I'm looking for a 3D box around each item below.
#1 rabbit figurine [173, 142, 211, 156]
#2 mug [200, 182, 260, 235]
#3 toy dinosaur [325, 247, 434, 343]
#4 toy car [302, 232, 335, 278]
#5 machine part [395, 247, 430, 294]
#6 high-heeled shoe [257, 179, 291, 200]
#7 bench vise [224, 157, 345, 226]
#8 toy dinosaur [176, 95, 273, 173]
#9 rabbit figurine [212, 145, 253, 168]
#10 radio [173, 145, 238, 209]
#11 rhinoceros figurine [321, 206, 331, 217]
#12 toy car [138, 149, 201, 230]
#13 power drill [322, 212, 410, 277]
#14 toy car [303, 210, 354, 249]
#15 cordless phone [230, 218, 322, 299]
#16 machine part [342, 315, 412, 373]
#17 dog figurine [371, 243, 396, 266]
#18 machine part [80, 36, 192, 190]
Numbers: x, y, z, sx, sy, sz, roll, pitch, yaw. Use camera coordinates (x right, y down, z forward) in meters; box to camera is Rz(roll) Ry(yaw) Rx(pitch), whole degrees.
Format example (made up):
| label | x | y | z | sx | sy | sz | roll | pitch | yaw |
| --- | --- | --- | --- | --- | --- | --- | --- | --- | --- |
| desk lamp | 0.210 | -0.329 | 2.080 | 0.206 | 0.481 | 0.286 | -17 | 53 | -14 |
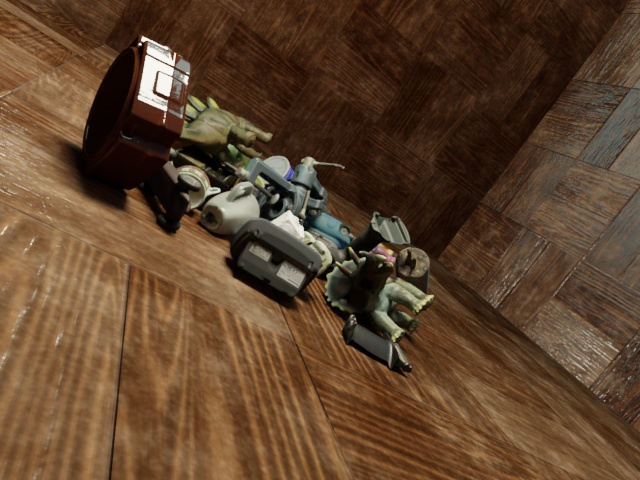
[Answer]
| label | x | y | z | sx | sy | sz | roll | pitch | yaw |
| --- | --- | --- | --- | --- | --- | --- | --- | --- | --- |
| rabbit figurine | -0.313 | -0.235 | 1.336 | 0.162 | 0.122 | 0.173 | 36 | 26 | -38 |
| mug | -0.165 | -0.056 | 0.992 | 0.081 | 0.109 | 0.107 | 42 | 24 | 9 |
| toy dinosaur | 0.126 | 0.115 | 1.124 | 0.192 | 0.131 | 0.404 | 37 | 1 | 16 |
| toy car | -0.029 | 0.029 | 1.023 | 0.056 | 0.073 | 0.202 | 53 | -6 | -18 |
| machine part | 0.217 | 0.087 | 1.256 | 0.079 | 0.079 | 0.243 | 39 | -16 | 25 |
| high-heeled shoe | -0.115 | -0.123 | 1.348 | 0.086 | 0.145 | 0.249 | 31 | 12 | -27 |
| bench vise | -0.082 | -0.106 | 1.136 | 0.129 | 0.223 | 0.240 | 20 | -11 | 44 |
| toy dinosaur | -0.242 | -0.243 | 1.214 | 0.199 | 0.105 | 0.471 | 33 | 15 | 4 |
| rabbit figurine | -0.219 | -0.201 | 1.491 | 0.170 | 0.121 | 0.159 | 50 | 14 | 1 |
| radio | -0.252 | -0.133 | 1.139 | 0.131 | 0.073 | 0.230 | 33 | 10 | -10 |
| rhinoceros figurine | -0.034 | -0.094 | 1.419 | 0.112 | 0.073 | 0.190 | 49 | 2 | 31 |
| toy car | -0.247 | -0.089 | 0.885 | 0.053 | 0.089 | 0.202 | 22 | 14 | -42 |
| power drill | 0.099 | 0.025 | 1.209 | 0.232 | 0.207 | 0.086 | 11 | 56 | -45 |
| toy car | -0.003 | -0.004 | 1.275 | 0.162 | 0.103 | 0.109 | 30 | -25 | 9 |
| cordless phone | -0.089 | 0.030 | 0.926 | 0.146 | 0.088 | 0.184 | 33 | -9 | -15 |
| machine part | 0.096 | 0.177 | 0.922 | 0.138 | 0.039 | 0.084 | 33 | 18 | -26 |
| dog figurine | 0.084 | 0.029 | 1.423 | 0.219 | 0.108 | 0.191 | 31 | 11 | -8 |
| machine part | -0.289 | -0.194 | 0.831 | 0.087 | 0.201 | 0.201 | 19 | -28 | -37 |
